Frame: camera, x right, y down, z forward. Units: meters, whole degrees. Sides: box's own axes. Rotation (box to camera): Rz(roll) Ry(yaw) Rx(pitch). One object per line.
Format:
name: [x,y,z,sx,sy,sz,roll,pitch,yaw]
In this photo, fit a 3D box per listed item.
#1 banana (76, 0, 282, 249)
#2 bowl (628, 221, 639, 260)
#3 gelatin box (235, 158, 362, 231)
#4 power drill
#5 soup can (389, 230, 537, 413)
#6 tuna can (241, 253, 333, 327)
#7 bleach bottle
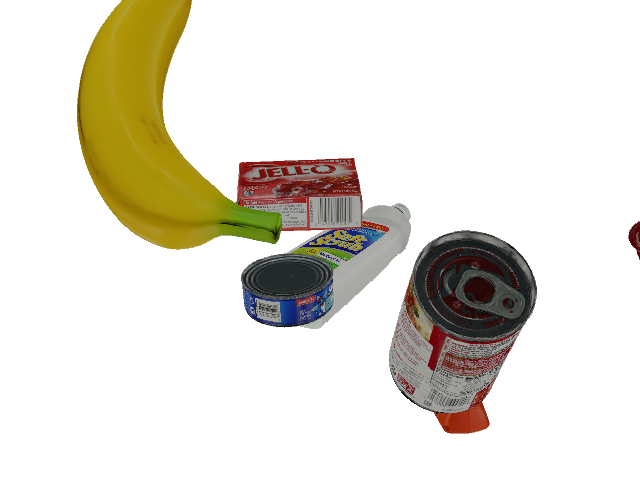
banana: [-0.074,-0.058,0.474,0.069,0.037,0.198,-6,46,-17]
bowl: [0.413,0.024,1.149,0.162,0.055,0.162,-2,24,0]
gelatin box: [-0.016,-0.035,0.777,0.089,0.030,0.073,-2,24,-2]
power drill: [0.152,0.110,1.146,0.057,0.188,0.184,-3,24,-7]
soup can: [0.079,0.050,0.615,0.068,0.068,0.102,0,-32,-5]
tuna can: [-0.030,0.046,0.996,0.086,0.034,0.086,-3,27,1]
bleach bottle: [0.030,0.016,1.315,0.103,0.068,0.250,18,35,29]
